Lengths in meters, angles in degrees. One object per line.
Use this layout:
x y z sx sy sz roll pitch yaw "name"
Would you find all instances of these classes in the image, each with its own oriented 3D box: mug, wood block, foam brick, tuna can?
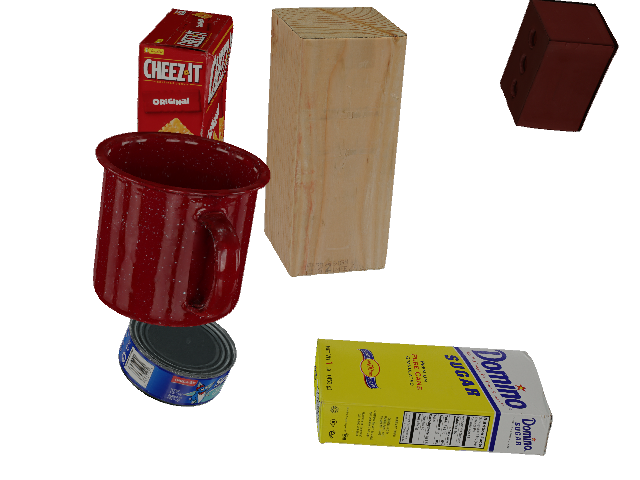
-0.073 -0.001 0.569 0.093 0.081 0.117 -4 26 -33 "mug"
0.009 -0.083 0.898 0.090 0.206 0.091 -5 28 -16 "wood block"
0.166 -0.124 0.754 0.051 0.053 0.078 1 -45 -12 "foam brick"
-0.110 0.087 0.816 0.086 0.034 0.086 20 27 -11 "tuna can"

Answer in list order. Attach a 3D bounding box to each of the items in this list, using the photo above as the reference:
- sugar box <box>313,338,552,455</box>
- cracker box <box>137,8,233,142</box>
0.084 0.121 0.837 0.176 0.048 0.093 1 27 -3 "sugar box"
-0.132 -0.104 1.047 0.072 0.214 0.164 6 23 0 "cracker box"
